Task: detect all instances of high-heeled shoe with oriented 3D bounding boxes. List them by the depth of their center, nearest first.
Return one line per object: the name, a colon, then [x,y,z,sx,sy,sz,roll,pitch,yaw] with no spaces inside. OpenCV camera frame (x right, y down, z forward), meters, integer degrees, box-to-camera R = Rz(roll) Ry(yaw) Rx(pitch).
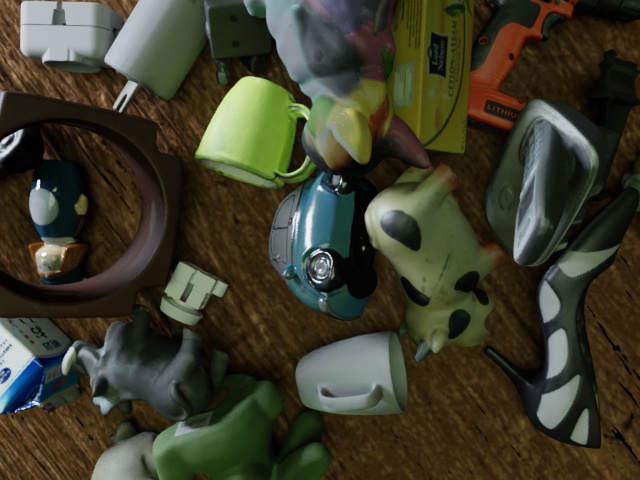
high-heeled shoe: [0.273,0.084,0.523,0.145,0.086,0.248,38,111,17]

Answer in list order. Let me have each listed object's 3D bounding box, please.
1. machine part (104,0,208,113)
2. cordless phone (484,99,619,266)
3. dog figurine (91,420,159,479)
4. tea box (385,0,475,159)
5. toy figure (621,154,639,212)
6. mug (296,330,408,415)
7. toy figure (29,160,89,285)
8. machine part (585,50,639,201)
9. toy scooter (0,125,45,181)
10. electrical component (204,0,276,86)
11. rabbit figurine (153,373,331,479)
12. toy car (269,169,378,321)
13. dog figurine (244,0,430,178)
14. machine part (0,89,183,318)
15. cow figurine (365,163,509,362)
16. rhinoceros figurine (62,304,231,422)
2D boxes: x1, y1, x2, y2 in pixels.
machine part: [-0.144,-0.232,0.550,0.079,0.079,0.243,35,95,2]
cordless phone: [0.184,-0.020,0.460,0.089,0.184,0.146,22,135,12]
dog figurine: [-0.196,0.288,0.529,0.121,0.190,0.172,-37,88,6]
tea box: [0.088,-0.166,0.517,0.068,0.098,0.169,1,95,-36]
toy figure: [0.370,-0.016,0.520,0.089,0.082,0.180,-36,85,-6]
mug: [0.028,0.145,0.548,0.107,0.109,0.080,-11,104,19]
toy figure: [-0.286,-0.009,0.587,0.064,0.058,0.154,5,96,45]
machine part: [0.280,-0.107,0.524,0.039,0.084,0.138,17,103,39]
toy scooter: [-0.381,-0.110,0.578,0.184,0.075,0.135,-25,75,14]
electrical component: [-0.077,-0.214,0.541,0.078,0.045,0.102,-15,132,-9]
rabbit figurine: [-0.069,0.228,0.570,0.159,0.121,0.170,-21,109,-1]
toy car: [-0.001,-0.002,0.542,0.103,0.109,0.161,-1,81,25]
dog figurine: [0.033,-0.161,0.449,0.191,0.108,0.219,-45,59,41]
machine part: [-0.245,-0.030,0.519,0.201,0.087,0.201,5,96,-35]
cow figurine: [0.110,0.032,0.525,0.127,0.086,0.194,-35,112,2]
rhinoceros figurine: [-0.184,0.132,0.558,0.191,0.073,0.112,7,64,32]
